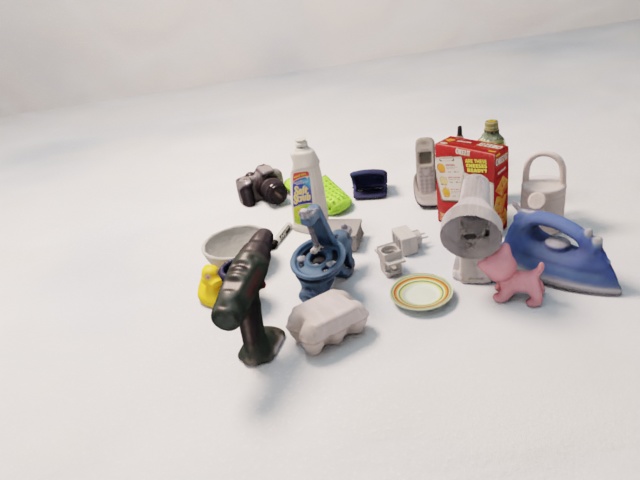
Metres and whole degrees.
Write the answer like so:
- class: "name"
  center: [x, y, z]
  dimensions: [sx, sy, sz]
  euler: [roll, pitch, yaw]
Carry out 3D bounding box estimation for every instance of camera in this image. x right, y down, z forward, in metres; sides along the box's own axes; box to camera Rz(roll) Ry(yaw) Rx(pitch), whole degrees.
- class: "camera"
  center: [-0.163, -0.159, 1.687]
  dimensions: [0.143, 0.101, 0.136]
  euler: [-19, 31, -18]

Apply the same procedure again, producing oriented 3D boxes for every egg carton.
- class: "egg carton"
  center: [0.014, 0.156, 1.109]
  dimensions: [0.151, 0.069, 0.107]
  euler: [-24, 32, -25]

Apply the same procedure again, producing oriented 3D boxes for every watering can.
- class: "watering can"
  center: [0.517, -0.111, 1.324]
  dimensions: [0.100, 0.194, 0.173]
  euler: [-4, 29, 9]

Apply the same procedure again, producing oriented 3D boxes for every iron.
- class: "iron"
  center: [0.491, 0.010, 1.167]
  dimensions: [0.119, 0.142, 0.257]
  euler: [-30, 35, -33]

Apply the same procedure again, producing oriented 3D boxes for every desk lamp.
- class: "desk lamp"
  center: [0.317, -0.015, 1.184]
  dimensions: [0.117, 0.214, 0.203]
  euler: [2, 31, 18]

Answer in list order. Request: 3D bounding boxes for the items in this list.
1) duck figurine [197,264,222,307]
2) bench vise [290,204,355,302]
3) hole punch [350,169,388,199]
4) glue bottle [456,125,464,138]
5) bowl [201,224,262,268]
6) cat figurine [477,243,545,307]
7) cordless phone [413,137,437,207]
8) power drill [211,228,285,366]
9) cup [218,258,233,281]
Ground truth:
- class: "duck figurine"
  center: [-0.239, 0.092, 1.273]
  dimensions: [0.078, 0.086, 0.104]
  euler: [-23, 32, -24]
- class: "bench vise"
  center: [0.000, 0.005, 1.228]
  dimensions: [0.121, 0.220, 0.207]
  euler: [-1, 30, 13]
- class: "hole punch"
  center: [0.140, -0.176, 1.648]
  dimensions: [0.108, 0.091, 0.101]
  euler: [-3, 29, 9]
- class: "glue bottle"
  center: [0.391, -0.237, 1.604]
  dimensions: [0.078, 0.173, 0.037]
  euler: [-22, 32, -23]
- class: "bowl"
  center: [-0.197, 0.032, 1.381]
  dimensions: [0.167, 0.075, 0.167]
  euler: [-6, 29, 4]
- class: "cat figurine"
  center: [0.377, 0.063, 1.128]
  dimensions: [0.127, 0.118, 0.067]
  euler: [4, 31, 21]
- class: "cordless phone"
  center: [0.319, -0.184, 1.516]
  dimensions: [0.147, 0.185, 0.094]
  euler: [-5, 29, 7]
- class: "power drill"
  center: [-0.125, 0.116, 1.073]
  dimensions: [0.075, 0.209, 0.230]
  euler: [1, 30, 17]
- class: "cup"
  center: [-0.166, 0.089, 1.251]
  dimensions: [0.091, 0.095, 0.117]
  euler: [-8, 29, 2]
